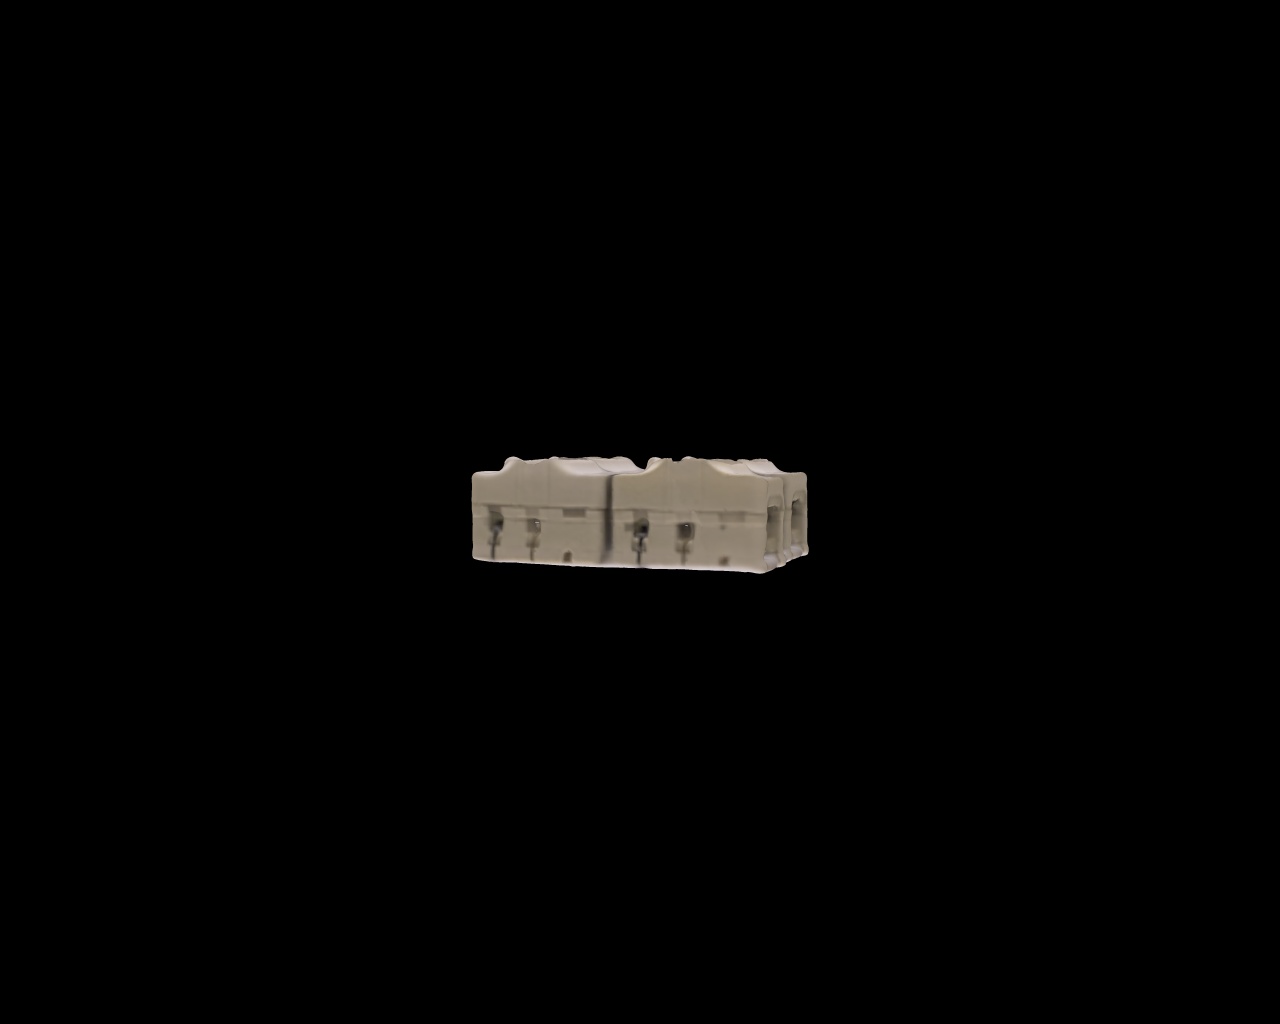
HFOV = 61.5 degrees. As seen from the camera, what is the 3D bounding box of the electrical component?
[{"bbox_3d":[0.001,-0.003,0.650,0.186,0.060,0.105,2,4,23],"label":"electrical component"}]
